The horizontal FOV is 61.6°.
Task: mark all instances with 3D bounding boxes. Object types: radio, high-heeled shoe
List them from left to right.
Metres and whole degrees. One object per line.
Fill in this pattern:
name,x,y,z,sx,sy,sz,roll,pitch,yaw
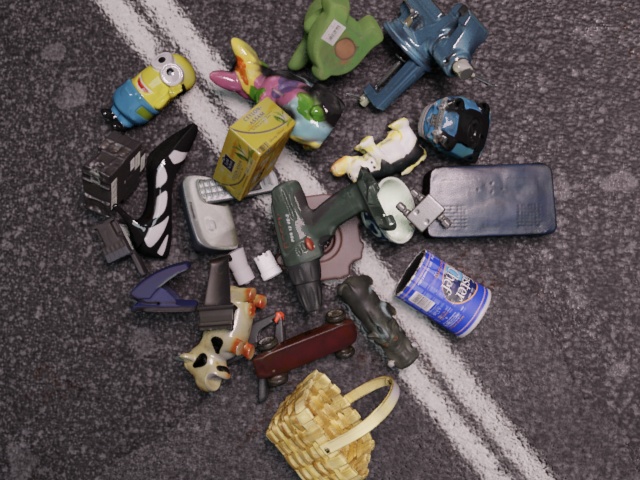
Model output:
high-heeled shoe,-0.272,-0.087,1.003,0.249,0.086,0.145,-52,127,-15
radio,0.303,-0.070,0.979,0.230,0.073,0.131,-2,91,0

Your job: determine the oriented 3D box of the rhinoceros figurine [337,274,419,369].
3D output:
rhinoceros figurine,0.108,0.144,0.972,0.073,0.112,0.190,-37,83,0

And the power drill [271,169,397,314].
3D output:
power drill,0.022,-0.011,0.911,0.207,0.086,0.232,-25,83,29

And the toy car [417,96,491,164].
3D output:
toy car,0.228,-0.199,0.956,0.103,0.161,0.109,19,103,44

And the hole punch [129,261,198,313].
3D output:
hole punch,-0.282,0.085,0.972,0.116,0.142,0.092,-3,93,-12

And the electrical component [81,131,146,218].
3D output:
electrical component,-0.366,-0.124,0.961,0.058,0.134,0.114,26,136,-2

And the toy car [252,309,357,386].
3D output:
toy car,-0.027,0.196,0.987,0.202,0.053,0.089,-20,107,-15

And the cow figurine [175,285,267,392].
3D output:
cow figurine,-0.183,0.177,0.979,0.127,0.085,0.195,6,74,26

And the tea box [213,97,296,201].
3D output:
tea box,-0.114,-0.149,0.907,0.068,0.169,0.098,41,59,1

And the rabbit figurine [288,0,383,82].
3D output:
rabbit figurine,0.018,-0.357,0.949,0.121,0.170,0.159,14,126,-26

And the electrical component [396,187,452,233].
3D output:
electrical component,0.182,-0.045,0.938,0.094,0.021,0.063,44,100,6

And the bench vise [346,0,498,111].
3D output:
bench vise,0.165,-0.308,0.935,0.240,0.128,0.224,-42,61,26

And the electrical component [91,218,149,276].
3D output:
electrical component,-0.366,0.018,0.997,0.048,0.075,0.119,-25,94,2

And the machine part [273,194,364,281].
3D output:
machine part,-0.002,-0.003,0.996,0.179,0.056,0.179,0,91,1

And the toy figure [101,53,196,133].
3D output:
toy figure,-0.311,-0.270,0.983,0.180,0.089,0.082,-37,106,11

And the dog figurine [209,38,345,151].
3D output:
dog figurine,-0.079,-0.255,0.934,0.219,0.192,0.108,30,99,-15

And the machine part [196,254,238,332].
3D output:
machine part,-0.179,0.092,0.948,0.084,0.039,0.139,-8,68,25

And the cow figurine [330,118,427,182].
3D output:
cow figurine,0.107,-0.145,0.985,0.167,0.068,0.098,-32,97,3

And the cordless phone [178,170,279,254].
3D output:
cordless phone,-0.155,-0.056,0.983,0.184,0.088,0.146,-14,72,-13
